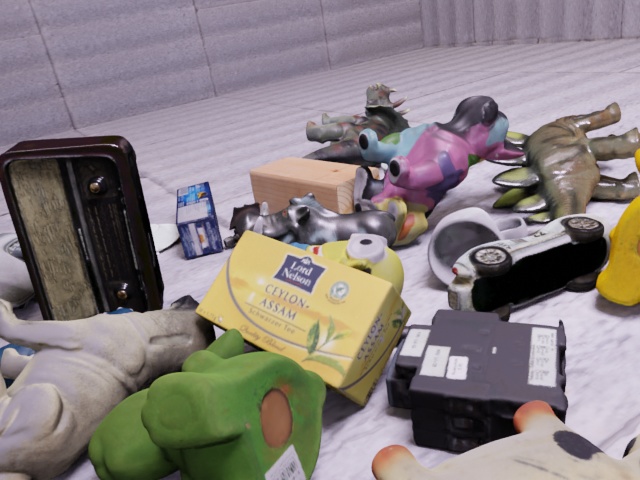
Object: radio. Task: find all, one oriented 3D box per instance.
[{"bbox_3d":[-0.262,-0.002,0.617,0.131,0.229,0.073,-10,24,-11],"label":"radio"}]

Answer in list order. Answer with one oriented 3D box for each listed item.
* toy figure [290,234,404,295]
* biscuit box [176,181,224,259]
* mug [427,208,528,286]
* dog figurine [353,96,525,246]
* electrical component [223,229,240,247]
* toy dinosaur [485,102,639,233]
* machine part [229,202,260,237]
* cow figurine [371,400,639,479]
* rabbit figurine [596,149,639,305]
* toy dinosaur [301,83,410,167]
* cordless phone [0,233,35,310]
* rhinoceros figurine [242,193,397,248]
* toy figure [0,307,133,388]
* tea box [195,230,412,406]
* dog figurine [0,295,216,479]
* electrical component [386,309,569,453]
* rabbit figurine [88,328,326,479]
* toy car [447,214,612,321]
[{"bbox_3d":[0.002,0.044,0.594,0.180,0.089,0.082,-13,36,14],"label":"toy figure"},{"bbox_3d":[-0.200,-0.038,0.881,0.059,0.062,0.203,-15,23,-8],"label":"biscuit box"},{"bbox_3d":[0.181,-0.005,0.623,0.110,0.080,0.107,-26,10,21],"label":"mug"},{"bbox_3d":[0.165,-0.095,0.730,0.219,0.191,0.109,-15,39,-23],"label":"dog figurine"},{"bbox_3d":[-0.098,-0.007,0.822,0.094,0.021,0.063,-23,27,-30],"label":"electrical component"},{"bbox_3d":[0.344,-0.096,0.766,0.199,0.104,0.471,-8,24,23],"label":"toy dinosaur"},{"bbox_3d":[-0.077,-0.003,0.759,0.084,0.039,0.139,-30,49,-23],"label":"machine part"},{"bbox_3d":[0.139,0.149,0.287,0.195,0.085,0.127,-11,17,-9],"label":"cow figurine"},{"bbox_3d":[0.353,-0.014,0.531,0.122,0.162,0.173,-4,3,45],"label":"rabbit figurine"},{"bbox_3d":[0.080,-0.196,1.086,0.192,0.131,0.405,-1,31,20],"label":"toy dinosaur"},{"bbox_3d":[-0.381,0.037,0.729,0.184,0.088,0.147,-9,23,11],"label":"cordless phone"},{"bbox_3d":[-0.001,-0.002,0.661,0.190,0.112,0.073,1,26,5],"label":"rhinoceros figurine"},{"bbox_3d":[-0.266,0.115,0.561,0.154,0.057,0.064,-19,30,-34],"label":"toy figure"},{"bbox_3d":[-0.017,0.065,0.486,0.170,0.068,0.098,17,70,35],"label":"tea box"},{"bbox_3d":[-0.178,0.129,0.464,0.190,0.121,0.172,2,55,-22],"label":"dog figurine"},{"bbox_3d":[0.123,0.107,0.424,0.134,0.058,0.115,1,23,25],"label":"electrical component"},{"bbox_3d":[-0.092,0.128,0.395,0.170,0.121,0.159,-15,15,29],"label":"rabbit figurine"},{"bbox_3d":[0.216,0.028,0.549,0.202,0.073,0.056,-17,27,-17],"label":"toy car"}]
